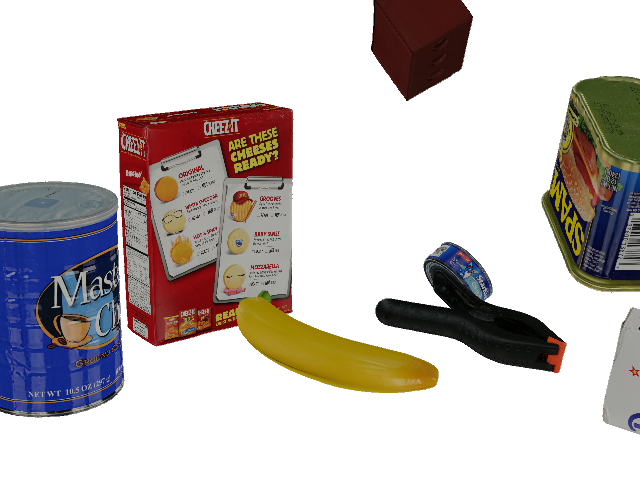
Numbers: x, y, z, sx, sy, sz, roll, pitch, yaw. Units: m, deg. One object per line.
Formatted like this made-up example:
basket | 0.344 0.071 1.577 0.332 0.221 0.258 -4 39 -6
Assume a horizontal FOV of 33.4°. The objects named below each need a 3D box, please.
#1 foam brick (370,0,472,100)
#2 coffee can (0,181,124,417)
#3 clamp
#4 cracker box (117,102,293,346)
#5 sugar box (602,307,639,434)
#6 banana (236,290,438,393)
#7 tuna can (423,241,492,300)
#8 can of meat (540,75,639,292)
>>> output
foam brick | 0.072 -0.149 0.774 0.053 0.051 0.078 -30 -17 -8
coffee can | -0.192 0.039 0.753 0.103 0.140 0.103 1 18 -1
clamp | 0.149 0.073 0.992 0.172 0.039 0.120 21 31 21
cracker box | -0.110 -0.020 1.047 0.163 0.214 0.072 -12 20 -36
sugar box | 0.312 0.123 0.819 0.176 0.093 0.048 15 28 22
banana | -0.003 0.078 0.821 0.069 0.037 0.198 -29 37 -36
tuna can | 0.165 0.046 1.291 0.033 0.086 0.086 -39 14 -19
can of meat | 0.168 -0.035 0.608 0.057 0.084 0.102 0 37 -5
